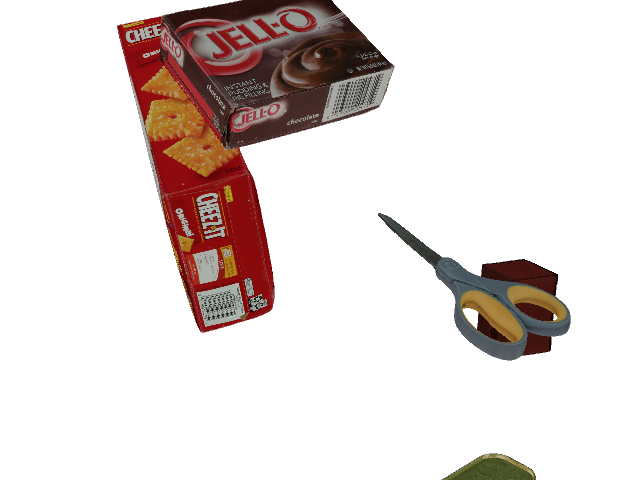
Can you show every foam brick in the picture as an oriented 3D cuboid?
[{"bbox_3d":[0.182,0.062,0.995,0.051,0.078,0.053,-7,19,-26],"label":"foam brick"}]

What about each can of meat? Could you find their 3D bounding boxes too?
[{"bbox_3d":[0.132,0.240,0.889,0.101,0.084,0.058,-21,28,-36],"label":"can of meat"}]

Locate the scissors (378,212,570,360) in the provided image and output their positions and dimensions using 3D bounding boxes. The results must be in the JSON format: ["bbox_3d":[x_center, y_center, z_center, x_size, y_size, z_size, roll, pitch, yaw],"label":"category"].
[{"bbox_3d":[0.121,0.026,0.831,0.096,0.016,0.202,-3,32,-16],"label":"scissors"}]

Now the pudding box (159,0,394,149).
[{"bbox_3d":[-0.028,-0.106,0.638,0.113,0.090,0.039,-17,-36,-30],"label":"pudding box"}]

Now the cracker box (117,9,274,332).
[{"bbox_3d":[-0.101,-0.060,0.874,0.072,0.214,0.164,-15,-42,-7],"label":"cracker box"}]
